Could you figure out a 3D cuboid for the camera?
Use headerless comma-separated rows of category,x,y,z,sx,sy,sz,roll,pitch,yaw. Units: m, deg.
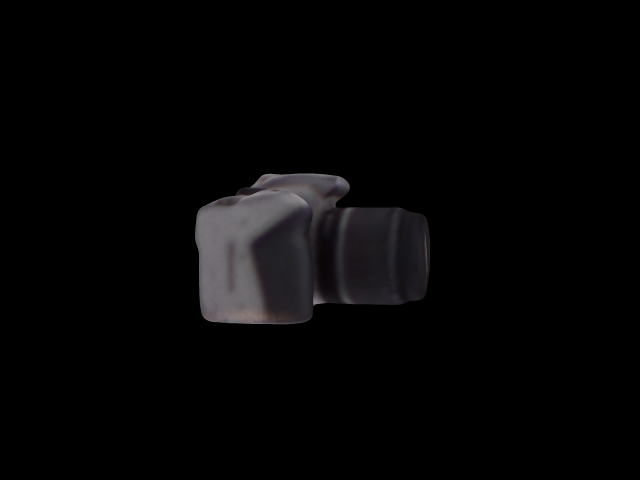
camera,0.004,0.001,0.400,0.136,0.101,0.143,0,0,17
